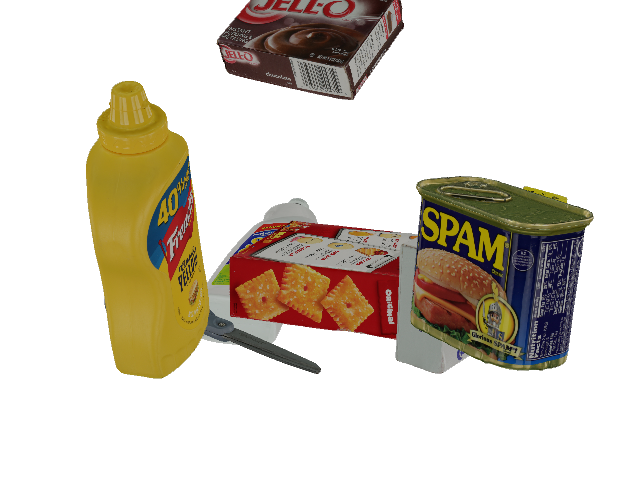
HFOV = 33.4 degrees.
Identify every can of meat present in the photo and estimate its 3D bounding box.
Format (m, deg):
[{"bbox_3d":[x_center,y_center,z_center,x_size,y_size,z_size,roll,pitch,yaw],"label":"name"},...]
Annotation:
[{"bbox_3d":[0.096,0.017,0.592,0.057,0.084,0.102,-8,20,-33],"label":"can of meat"}]

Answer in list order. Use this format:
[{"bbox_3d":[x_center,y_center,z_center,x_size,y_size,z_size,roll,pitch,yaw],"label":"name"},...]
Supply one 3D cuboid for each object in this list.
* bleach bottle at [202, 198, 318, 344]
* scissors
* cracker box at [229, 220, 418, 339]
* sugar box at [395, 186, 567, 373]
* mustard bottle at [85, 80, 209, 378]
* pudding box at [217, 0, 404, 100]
[{"bbox_3d":[-0.065,0.023,1.261,0.103,0.068,0.250,4,33,13],"label":"bleach bottle"},{"bbox_3d":[-0.086,0.066,0.918,0.202,0.016,0.096,13,27,10],"label":"scissors"},{"bbox_3d":[0.038,0.039,1.067,0.214,0.072,0.164,7,16,19],"label":"cracker box"},{"bbox_3d":[0.124,0.026,0.802,0.048,0.093,0.175,15,26,34],"label":"sugar box"},{"bbox_3d":[-0.109,-0.012,0.669,0.058,0.192,0.096,8,39,13],"label":"mustard bottle"},{"bbox_3d":[-0.007,-0.155,0.798,0.114,0.090,0.039,18,-33,24],"label":"pudding box"}]
